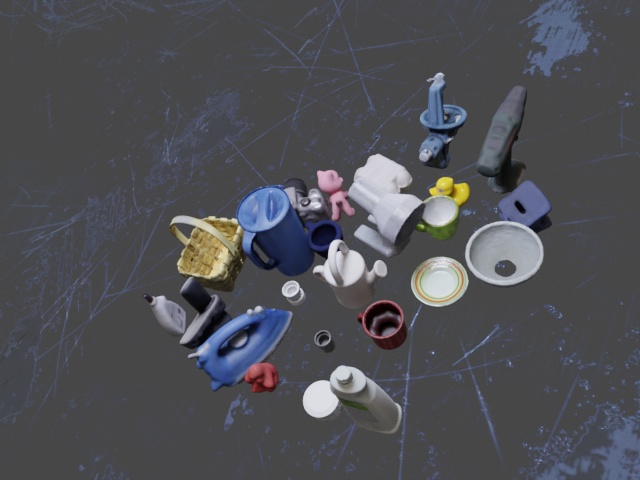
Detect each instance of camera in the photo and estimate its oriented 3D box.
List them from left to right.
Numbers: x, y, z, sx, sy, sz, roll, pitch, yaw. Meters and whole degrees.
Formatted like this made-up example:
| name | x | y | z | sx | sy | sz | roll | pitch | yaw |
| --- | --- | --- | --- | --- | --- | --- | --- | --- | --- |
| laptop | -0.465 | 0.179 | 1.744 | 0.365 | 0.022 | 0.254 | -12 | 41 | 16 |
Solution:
| name | x | y | z | sx | sy | sz | roll | pitch | yaw |
| --- | --- | --- | --- | --- | --- | --- | --- | --- | --- |
| camera | -0.054 | -0.111 | 1.561 | 0.143 | 0.101 | 0.136 | -14 | 53 | 12 |

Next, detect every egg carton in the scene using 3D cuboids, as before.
| name | x | y | z | sx | sy | sz | roll | pitch | yaw |
| --- | --- | --- | --- | --- | --- | --- | --- | --- | --- |
| egg carton | 0.169 | -0.164 | 1.531 | 0.149 | 0.070 | 0.107 | 34 | 73 | 36 |

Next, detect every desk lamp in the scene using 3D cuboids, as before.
| name | x | y | z | sx | sy | sz | roll | pitch | yaw |
| --- | --- | --- | --- | --- | --- | --- | --- | --- | --- |
| desk lamp | 0.155 | -0.050 | 1.364 | 0.202 | 0.214 | 0.118 | 31 | 72 | 35 |

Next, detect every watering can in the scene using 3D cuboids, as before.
| name | x | y | z | sx | sy | sz | roll | pitch | yaw |
| --- | --- | --- | --- | --- | --- | --- | --- | --- | --- |
| watering can | 0.067 | 0.071 | 1.325 | 0.172 | 0.194 | 0.101 | -18 | 52 | 9 |

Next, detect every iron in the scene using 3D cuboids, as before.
| name | x | y | z | sx | sy | sz | roll | pitch | yaw |
| --- | --- | --- | --- | --- | --- | --- | --- | --- | --- |
| iron | -0.186 | 0.227 | 1.347 | 0.258 | 0.142 | 0.118 | -41 | 52 | -9 |

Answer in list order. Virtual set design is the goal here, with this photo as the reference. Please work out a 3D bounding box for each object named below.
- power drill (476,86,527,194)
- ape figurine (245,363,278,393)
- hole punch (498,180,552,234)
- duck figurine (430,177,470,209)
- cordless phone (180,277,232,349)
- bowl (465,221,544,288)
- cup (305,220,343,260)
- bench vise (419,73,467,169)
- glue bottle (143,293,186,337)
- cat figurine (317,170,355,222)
| name | x | y | z | sx | sy | sz | roll | pitch | yaw |
| --- | --- | --- | --- | --- | --- | --- | --- | --- | --- |
| power drill | 0.445 | -0.222 | 1.376 | 0.075 | 0.209 | 0.230 | 17 | 64 | 30 |
| ape figurine | -0.136 | 0.309 | 1.302 | 0.077 | 0.092 | 0.076 | 33 | 73 | 35 |
| hole punch | 0.474 | -0.067 | 1.330 | 0.101 | 0.091 | 0.108 | -26 | 51 | 2 |
| duck figurine | 0.321 | -0.123 | 1.433 | 0.104 | 0.086 | 0.077 | -20 | 52 | 7 |
| cordless phone | -0.311 | 0.180 | 1.401 | 0.093 | 0.185 | 0.148 | 15 | 63 | 29 |
| bowl | 0.414 | 0.045 | 1.286 | 0.167 | 0.075 | 0.167 | -10 | 54 | 14 |
| cup | 0.013 | 0.005 | 1.456 | 0.092 | 0.095 | 0.117 | -46 | 53 | -13 |
| bench vise | 0.314 | -0.303 | 1.476 | 0.121 | 0.220 | 0.207 | -2 | 56 | 20 |
| glue bottle | -0.395 | 0.177 | 1.443 | 0.037 | 0.173 | 0.078 | -14 | 53 | 12 |
| cat figurine | 0.037 | -0.132 | 1.528 | 0.067 | 0.118 | 0.127 | -22 | 51 | 5 |
